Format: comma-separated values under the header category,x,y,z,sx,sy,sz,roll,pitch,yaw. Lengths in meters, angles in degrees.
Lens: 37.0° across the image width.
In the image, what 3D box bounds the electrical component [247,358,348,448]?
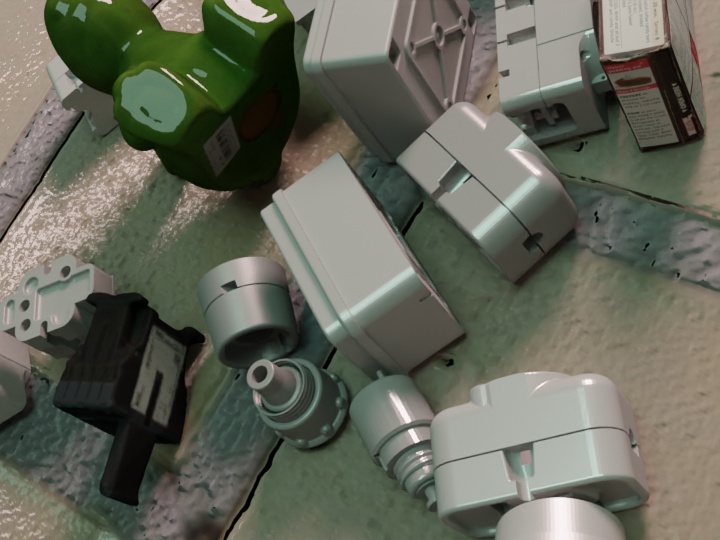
category,x,y,z,sx,sy,sz,roll,pitch,yaw
electrical component,-0.039,0.069,0.599,0.048,0.062,0.048,-14,58,24

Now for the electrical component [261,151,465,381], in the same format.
category,x,y,z,sx,sy,sz,roll,pitch,yaw
electrical component,0.000,0.000,0.604,0.057,0.078,0.113,-35,52,6

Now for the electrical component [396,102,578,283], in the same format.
category,x,y,z,sx,sy,sz,roll,pitch,yaw
electrical component,0.073,-0.048,0.601,0.059,0.054,0.095,-43,51,4

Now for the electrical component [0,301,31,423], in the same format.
category,x,y,z,sx,sy,sz,roll,pitch,yaw
electrical component,-0.310,0.087,0.752,0.150,0.062,0.089,-31,53,13

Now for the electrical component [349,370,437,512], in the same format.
category,x,y,z,sx,sy,sz,roll,pitch,yaw
electrical component,0.024,0.091,0.563,0.040,0.040,0.078,-37,52,9

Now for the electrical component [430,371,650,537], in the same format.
category,x,y,z,sx,sy,sz,roll,pitch,yaw
electrical component,0.085,0.087,0.521,0.095,0.054,0.059,-18,57,22

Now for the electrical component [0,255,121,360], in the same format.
category,x,y,z,sx,sy,sz,roll,pitch,yaw
electrical component,-0.189,0.029,0.714,0.078,0.057,0.058,-20,56,21

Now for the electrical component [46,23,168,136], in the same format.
category,x,y,z,sx,sy,sz,roll,pitch,yaw
electrical component,-0.187,-0.157,0.819,0.089,0.050,0.055,-38,52,8

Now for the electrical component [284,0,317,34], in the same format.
category,x,y,z,sx,sy,sz,roll,pitch,yaw
electrical component,-0.017,-0.241,0.756,0.105,0.060,0.186,-34,52,11

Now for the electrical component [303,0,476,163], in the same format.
category,x,y,z,sx,sy,sz,roll,pitch,yaw
electrical component,0.022,-0.137,0.646,0.056,0.108,0.108,-1,64,27

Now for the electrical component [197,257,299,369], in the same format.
category,x,y,z,sx,sy,sz,roll,pitch,yaw
electrical component,-0.066,0.027,0.644,0.055,0.055,0.047,-28,57,15

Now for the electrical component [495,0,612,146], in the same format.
category,x,y,z,sx,sy,sz,roll,pitch,yaw
electrical component,0.114,-0.124,0.621,0.056,0.050,0.089,-13,59,25
